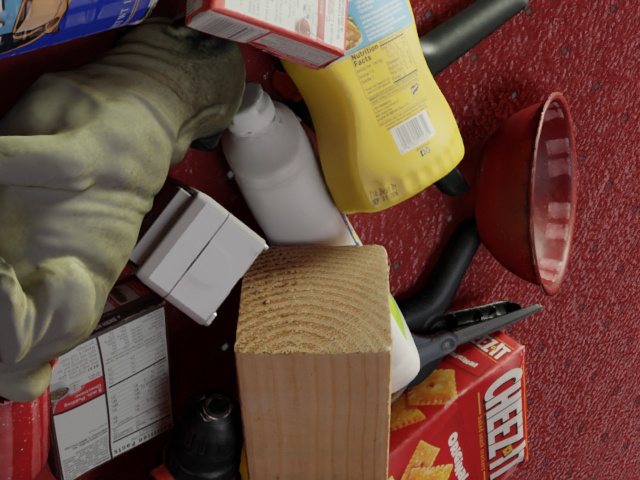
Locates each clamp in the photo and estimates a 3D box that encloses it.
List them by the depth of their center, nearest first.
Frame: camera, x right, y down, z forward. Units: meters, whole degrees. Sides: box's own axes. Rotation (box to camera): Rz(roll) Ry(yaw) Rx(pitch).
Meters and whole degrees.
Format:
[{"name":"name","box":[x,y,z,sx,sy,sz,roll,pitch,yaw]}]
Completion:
[{"name":"clamp","box":[0.055,-0.096,0.751,0.209,0.036,0.165,-12,122,-36]},{"name":"clamp","box":[0.099,0.074,0.898,0.171,0.039,0.120,-45,122,-5]}]

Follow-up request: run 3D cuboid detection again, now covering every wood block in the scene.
[{"name":"wood block","box":[-0.001,0.109,0.689,0.090,0.091,0.206,-1,132,1]}]

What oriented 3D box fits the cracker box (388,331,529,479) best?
[{"name":"cracker box","box":[0.092,0.192,0.947,0.213,0.072,0.164,-33,135,-25]}]

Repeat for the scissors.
[{"name":"scissors","box":[0.087,0.071,0.857,0.201,0.016,0.096,-32,118,-13]}]

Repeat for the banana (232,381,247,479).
[{"name":"banana","box":[-0.036,0.143,0.809,0.069,0.037,0.198,-15,122,-9]}]

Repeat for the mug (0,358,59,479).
[{"name":"mug","box":[-0.205,0.093,0.595,0.117,0.093,0.081,2,124,-11]}]

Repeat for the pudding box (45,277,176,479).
[{"name":"pudding box","box":[-0.141,0.091,0.683,0.089,0.039,0.113,-25,134,-33]}]

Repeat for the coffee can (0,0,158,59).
[{"name":"coffee can","box":[-0.156,-0.130,0.475,0.140,0.103,0.103,-24,130,-32]}]

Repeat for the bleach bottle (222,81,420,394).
[{"name":"bleach bottle","box":[-0.005,0.001,0.708,0.068,0.102,0.250,-24,135,2]}]

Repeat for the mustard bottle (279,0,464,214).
[{"name":"mustard bottle","box":[0.019,-0.119,0.650,0.096,0.058,0.191,-32,107,-32]}]

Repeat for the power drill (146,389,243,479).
[{"name":"power drill","box":[-0.134,0.181,0.696,0.187,0.057,0.185,-25,153,-28]}]

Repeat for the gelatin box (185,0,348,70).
[{"name":"gelatin box","box":[-0.026,-0.138,0.566,0.089,0.030,0.073,12,73,-35]}]

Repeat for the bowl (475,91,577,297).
[{"name":"bowl","box":[0.162,-0.037,0.850,0.161,0.055,0.162,3,90,-66]}]
